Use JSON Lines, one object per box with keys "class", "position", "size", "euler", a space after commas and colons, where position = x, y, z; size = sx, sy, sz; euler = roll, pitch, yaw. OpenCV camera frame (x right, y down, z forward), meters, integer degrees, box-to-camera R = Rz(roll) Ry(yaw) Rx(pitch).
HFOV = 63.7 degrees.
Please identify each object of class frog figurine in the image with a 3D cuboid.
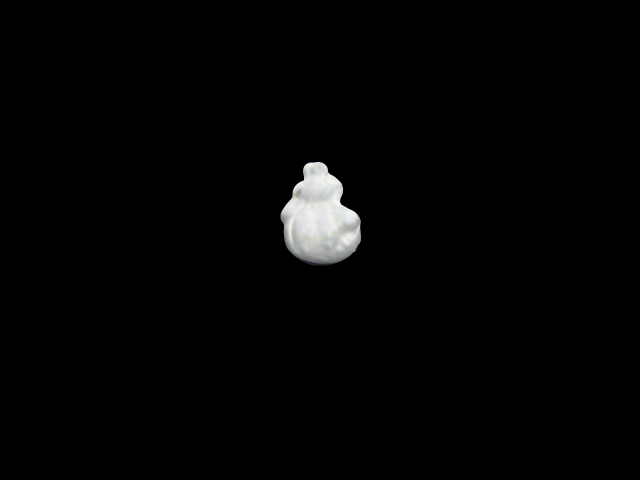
{"class": "frog figurine", "position": [0.003, -0.043, 0.850], "size": [0.138, 0.156, 0.125], "euler": [19, 37, 26]}
